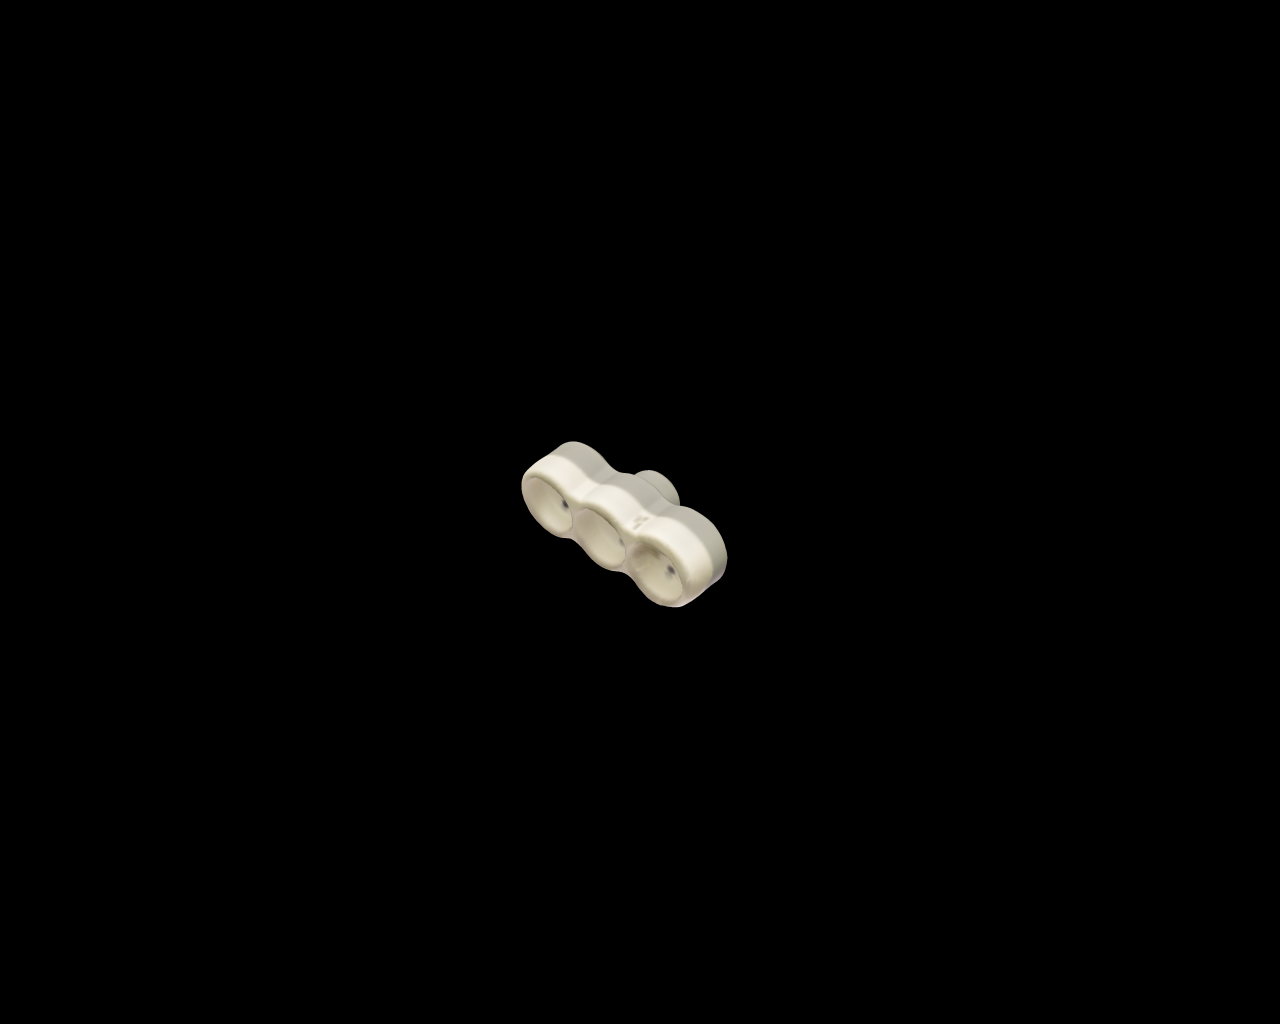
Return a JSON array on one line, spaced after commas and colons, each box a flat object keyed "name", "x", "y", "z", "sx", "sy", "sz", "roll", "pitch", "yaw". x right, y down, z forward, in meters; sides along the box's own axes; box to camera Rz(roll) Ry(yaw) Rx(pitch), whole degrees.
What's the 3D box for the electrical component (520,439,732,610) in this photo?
[{"name": "electrical component", "x": 0.001, "y": -0.003, "z": 0.650, "sx": 0.138, "sy": 0.052, "sz": 0.074, "roll": 31, "pitch": 51, "yaw": 30}]
